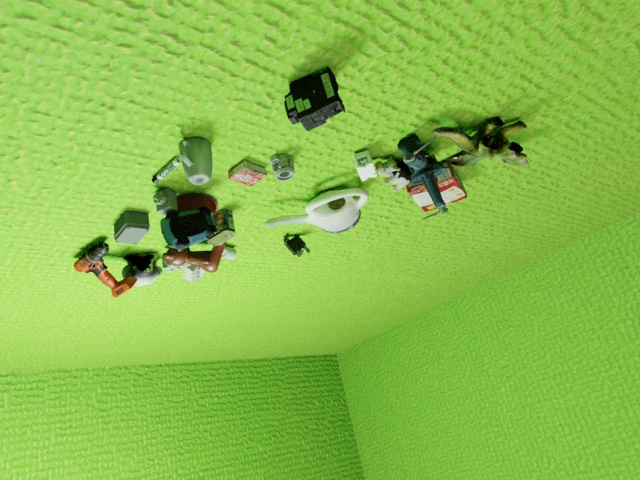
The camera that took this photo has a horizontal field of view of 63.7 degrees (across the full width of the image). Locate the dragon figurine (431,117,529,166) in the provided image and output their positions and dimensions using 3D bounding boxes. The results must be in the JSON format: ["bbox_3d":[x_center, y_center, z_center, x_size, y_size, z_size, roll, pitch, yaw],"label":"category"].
[{"bbox_3d":[0.487,-0.278,1.605,0.410,0.124,0.239,3,161,-15],"label":"dragon figurine"}]

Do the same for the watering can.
[{"bbox_3d":[0.005,-0.087,1.736,0.346,0.106,0.221,-19,157,11],"label":"watering can"}]

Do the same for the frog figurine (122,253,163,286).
[{"bbox_3d":[-0.638,0.126,1.848,0.139,0.124,0.156,-22,151,-32],"label":"frog figurine"}]
